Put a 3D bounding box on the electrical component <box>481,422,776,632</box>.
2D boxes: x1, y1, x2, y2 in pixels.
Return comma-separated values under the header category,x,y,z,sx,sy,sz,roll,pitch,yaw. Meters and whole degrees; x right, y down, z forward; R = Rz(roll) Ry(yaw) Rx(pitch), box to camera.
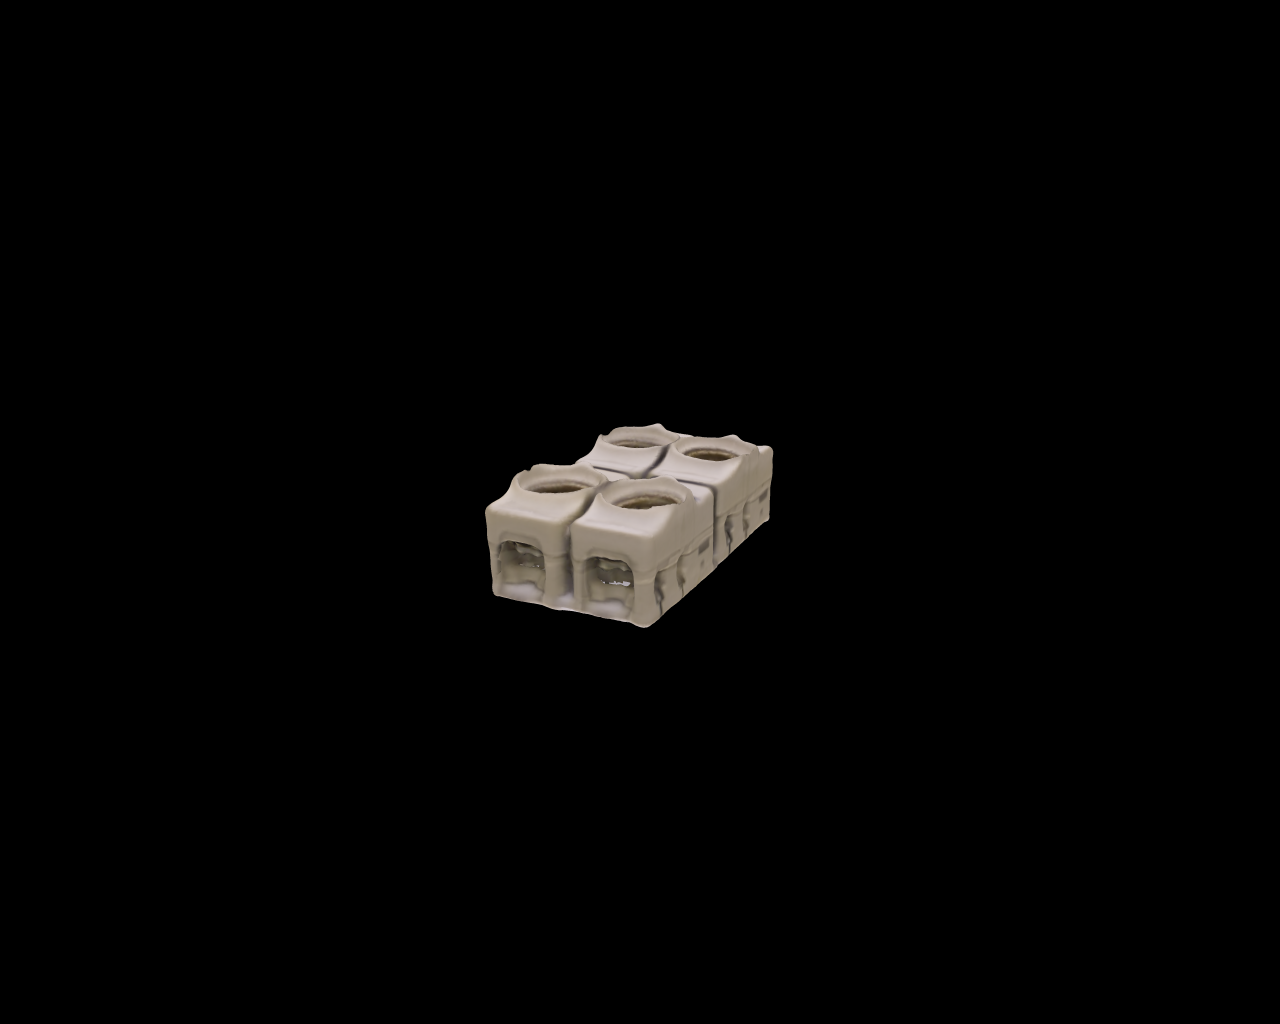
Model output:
category,x,y,z,sx,sy,sz,roll,pitch,yaw
electrical component,0.001,-0.003,0.650,0.105,0.060,0.186,10,23,26
